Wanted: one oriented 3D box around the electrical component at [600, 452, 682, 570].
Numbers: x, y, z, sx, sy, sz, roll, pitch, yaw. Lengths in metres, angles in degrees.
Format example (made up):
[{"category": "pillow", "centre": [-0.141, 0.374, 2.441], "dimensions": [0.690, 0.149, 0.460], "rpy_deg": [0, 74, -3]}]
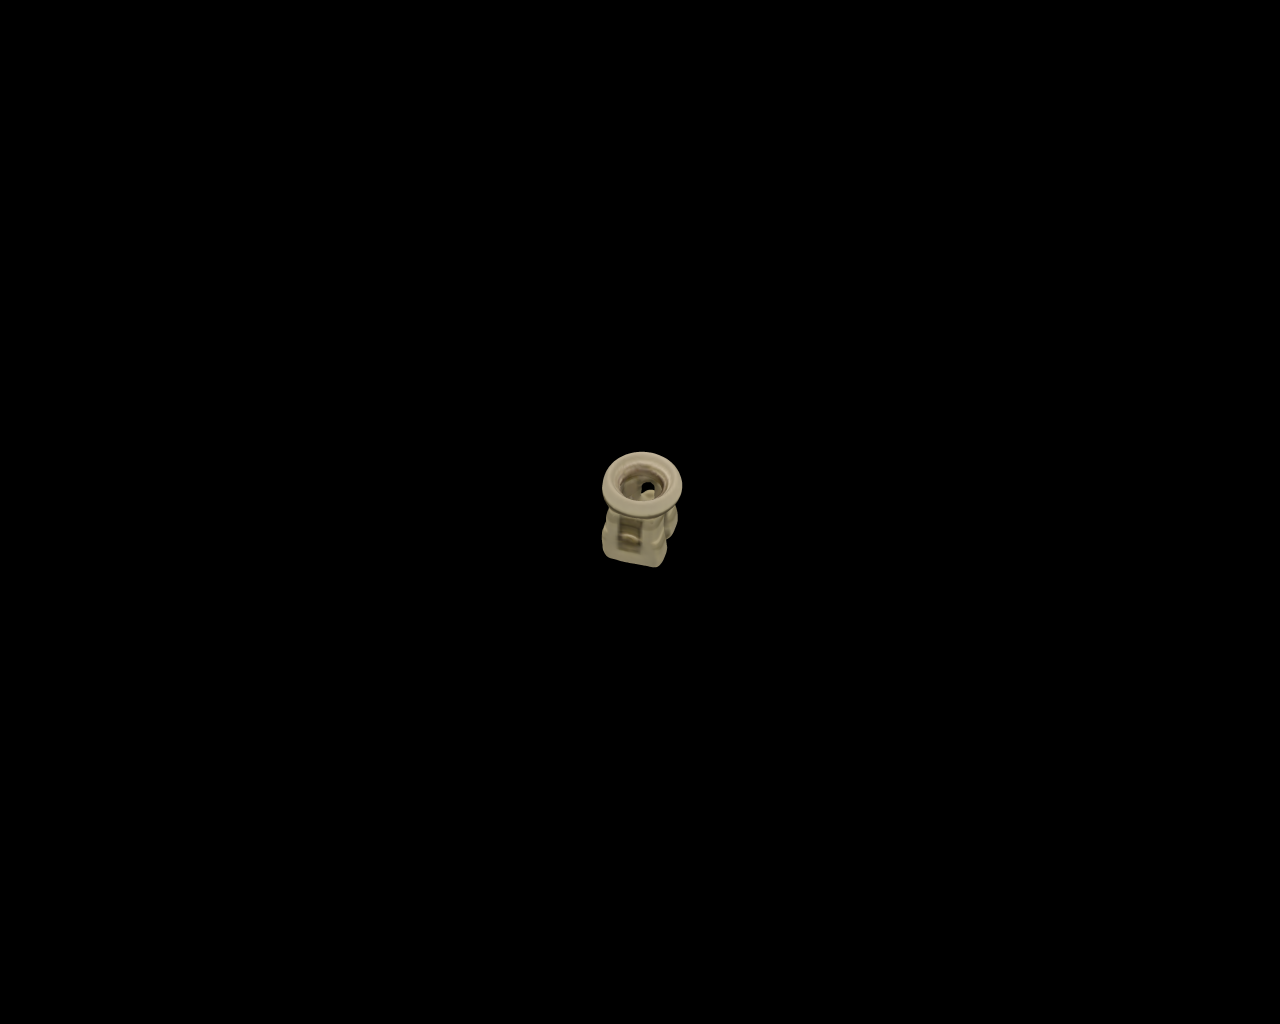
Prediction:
[{"category": "electrical component", "centre": [0.001, -0.003, 0.650], "dimensions": [0.048, 0.055, 0.066], "rpy_deg": [11, 47, 11]}]
